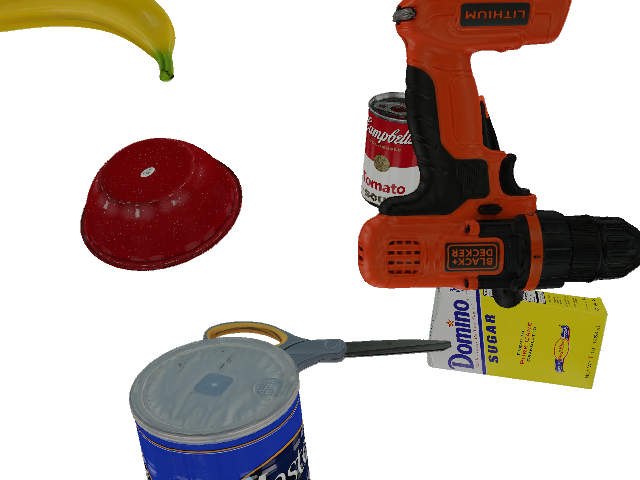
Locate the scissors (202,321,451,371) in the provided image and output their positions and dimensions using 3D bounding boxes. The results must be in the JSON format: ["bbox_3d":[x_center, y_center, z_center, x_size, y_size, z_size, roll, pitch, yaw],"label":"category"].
[{"bbox_3d":[-0.001,0.099,0.852,0.202,0.016,0.096,6,35,10],"label":"scissors"}]

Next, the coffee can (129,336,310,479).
[{"bbox_3d":[-0.057,0.147,0.671,0.103,0.140,0.103,-5,27,2],"label":"coffee can"}]

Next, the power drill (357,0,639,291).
[{"bbox_3d":[0.115,-0.060,0.663,0.184,0.188,0.057,-2,8,-8],"label":"power drill"}]

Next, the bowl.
[{"bbox_3d":[-0.159,-0.048,1.019,0.162,0.162,0.055,0,-43,12],"label":"bowl"}]

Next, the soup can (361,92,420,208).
[{"bbox_3d":[0.077,-0.090,1.075,0.068,0.102,0.068,3,31,-2],"label":"soup can"}]

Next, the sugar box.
[{"bbox_3d":[0.205,0.098,1.130,0.176,0.093,0.048,6,21,2],"label":"sugar box"}]

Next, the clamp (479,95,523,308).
[{"bbox_3d":[0.141,-0.030,0.880,0.039,0.171,0.120,-17,20,12],"label":"clamp"}]

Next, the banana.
[{"bbox_3d":[-0.191,-0.177,0.841,0.198,0.069,0.037,15,-38,18],"label":"banana"}]
